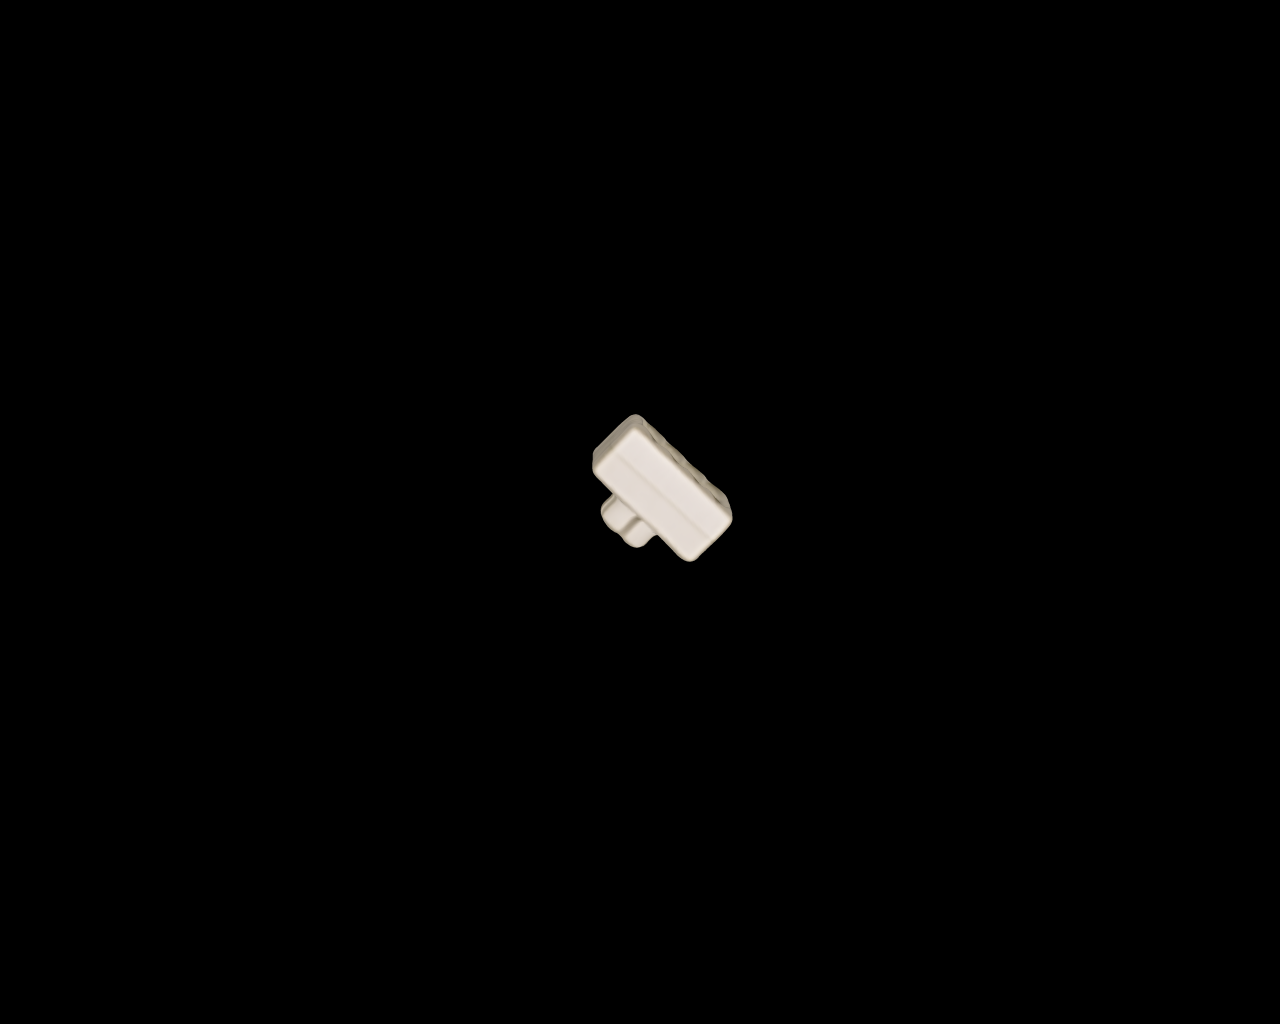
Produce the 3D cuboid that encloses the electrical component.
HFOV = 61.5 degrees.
[{"bbox_3d":[0.001,-0.003,0.650,0.083,0.075,0.047,43,12,-11],"label":"electrical component"}]
